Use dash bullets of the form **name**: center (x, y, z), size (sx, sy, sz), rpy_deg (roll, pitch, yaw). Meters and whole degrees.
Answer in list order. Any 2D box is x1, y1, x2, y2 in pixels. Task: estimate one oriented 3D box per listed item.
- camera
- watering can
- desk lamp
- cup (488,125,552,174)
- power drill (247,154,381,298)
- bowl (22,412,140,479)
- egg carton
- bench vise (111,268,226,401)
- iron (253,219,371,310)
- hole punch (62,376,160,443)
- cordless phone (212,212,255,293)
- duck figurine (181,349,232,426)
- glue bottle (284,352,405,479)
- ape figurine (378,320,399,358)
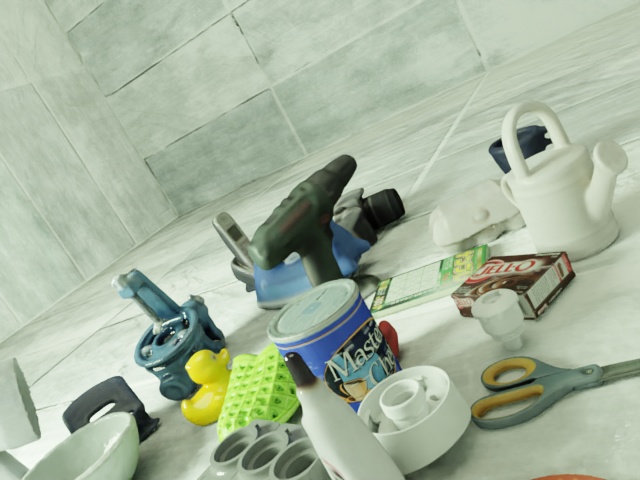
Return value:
- **camera**: center (0.096, -0.056, 1.166), size (0.136, 0.101, 0.143), rpy_deg (-24, 15, 18)
- **watering can**: center (0.286, -0.079, 0.692), size (0.172, 0.194, 0.101), rpy_deg (-15, 20, 44)
- **desk lamp**: center (-0.454, 0.294, 0.773), size (0.203, 0.214, 0.117), rpy_deg (-34, 15, -20)
- **cup**: center (0.356, -0.138, 0.963), size (0.117, 0.095, 0.092), rpy_deg (-21, 16, 28)
- **power drill**: center (0.008, 0.003, 0.907), size (0.230, 0.208, 0.075), rpy_deg (-35, 16, -23)
- **bowl**: center (-0.293, 0.301, 0.726), size (0.167, 0.075, 0.167), rpy_deg (-27, 14, 8)
- **egg carton**: center (0.241, -0.035, 0.880), size (0.150, 0.069, 0.107), rpy_deg (-26, 15, 10)
- **bench vise**: center (-0.260, 0.133, 0.950), size (0.121, 0.220, 0.207), rpy_deg (-29, 14, -1)
- **iron**: center (-0.046, 0.035, 1.038), size (0.257, 0.141, 0.119), rpy_deg (-21, 16, 29)
- **hole punch**: center (-0.312, 0.266, 0.852), size (0.109, 0.091, 0.100), rpy_deg (-36, 16, -26)
- **cordless phone**: center (-0.149, 0.006, 1.248), size (0.094, 0.185, 0.148), rpy_deg (-20, 17, 30)
- **duck figurine**: center (-0.155, 0.197, 0.798), size (0.105, 0.086, 0.077), rpy_deg (-37, 17, -30)
- **glue bottle**: center (0.017, 0.155, 0.437), size (0.037, 0.173, 0.078), rpy_deg (-36, 16, -26)
- **ape figurine**: center (0.048, 0.115, 0.682), size (0.077, 0.092, 0.076), rpy_deg (-24, 15, 17)
